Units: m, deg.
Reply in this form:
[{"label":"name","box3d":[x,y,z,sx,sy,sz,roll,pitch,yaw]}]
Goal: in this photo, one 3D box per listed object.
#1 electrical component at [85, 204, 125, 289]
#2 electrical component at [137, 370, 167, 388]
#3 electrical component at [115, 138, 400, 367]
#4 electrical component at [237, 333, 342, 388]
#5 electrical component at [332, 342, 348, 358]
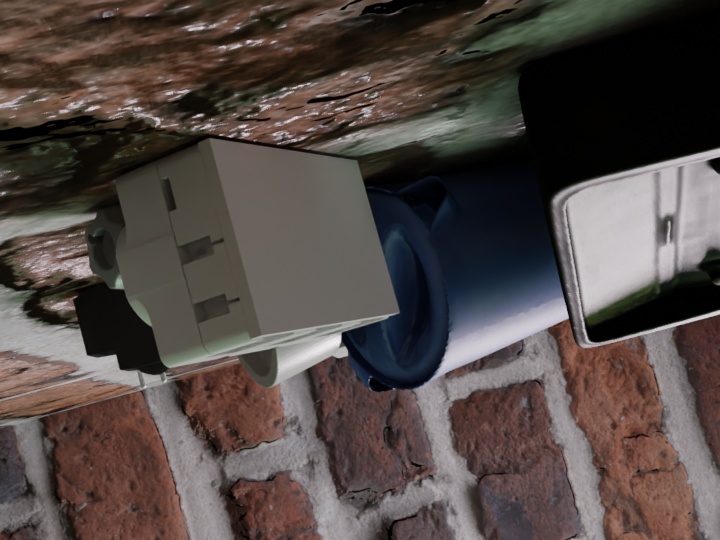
[{"label":"electrical component","box3d":[-0.105,-0.014,0.551,0.062,0.043,0.043,-12,173,-45]},{"label":"electrical component","box3d":[-0.188,0.063,0.932,0.083,0.075,0.047,-16,174,4]},{"label":"electrical component","box3d":[-0.048,-0.008,0.533,0.062,0.089,0.150,-18,174,24]},{"label":"electrical component","box3d":[-0.051,0.015,0.694,0.060,0.108,0.108,-20,177,-23]},{"label":"electrical component","box3d":[-0.001,0.032,1.035,0.100,0.099,0.048,-17,161,16]}]
